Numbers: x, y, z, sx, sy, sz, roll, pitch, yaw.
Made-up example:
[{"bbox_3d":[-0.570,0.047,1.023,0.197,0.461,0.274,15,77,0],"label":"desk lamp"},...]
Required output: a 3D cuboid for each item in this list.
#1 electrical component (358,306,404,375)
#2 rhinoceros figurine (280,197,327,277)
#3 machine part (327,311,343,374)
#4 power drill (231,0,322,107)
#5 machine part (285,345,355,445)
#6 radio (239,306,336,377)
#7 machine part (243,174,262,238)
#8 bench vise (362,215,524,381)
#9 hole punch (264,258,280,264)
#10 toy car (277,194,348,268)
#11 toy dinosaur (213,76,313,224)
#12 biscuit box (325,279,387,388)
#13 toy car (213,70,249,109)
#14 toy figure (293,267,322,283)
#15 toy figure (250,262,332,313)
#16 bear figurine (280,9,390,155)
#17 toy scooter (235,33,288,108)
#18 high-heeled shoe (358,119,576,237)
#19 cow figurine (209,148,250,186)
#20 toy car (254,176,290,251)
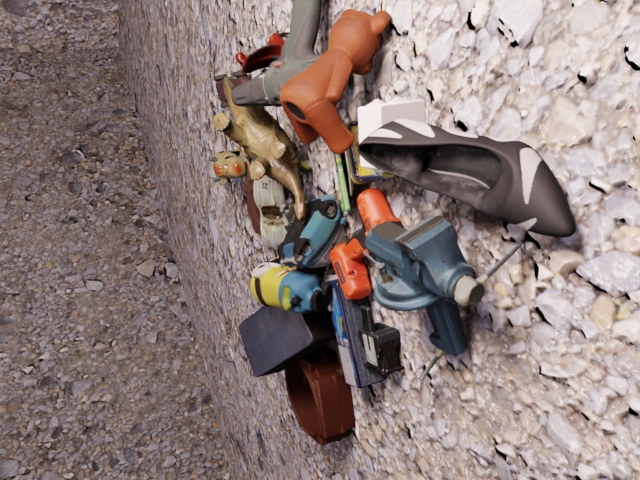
[{"bbox_3d":[0.103,0.171,0.947,0.075,0.048,0.119,-3,98,65],"label":"electrical component"},{"bbox_3d":[-0.040,-0.004,1.129,0.112,0.073,0.190,98,158,-54],"label":"rhinoceros figurine"},{"bbox_3d":[0.043,0.208,1.114,0.084,0.039,0.139,-37,65,55],"label":"machine part"},{"bbox_3d":[-0.058,-0.336,0.923,0.232,0.086,0.207,5,91,28],"label":"power drill"},{"bbox_3d":[-0.008,0.344,1.228,0.201,0.087,0.201,10,111,64],"label":"machine part"},{"bbox_3d":[-0.078,0.196,1.154,0.229,0.073,0.131,-39,66,40],"label":"radio"},{"bbox_3d":[-0.137,-0.086,1.344,0.180,0.056,0.179,41,138,52],"label":"machine part"},{"bbox_3d":[0.154,0.072,0.720,0.224,0.129,0.240,17,137,53],"label":"bench vise"},{"bbox_3d":[-0.088,0.099,1.262,0.092,0.116,0.142,60,152,19],"label":"hole punch"},{"bbox_3d":[-0.002,-0.003,1.021,0.103,0.161,0.109,39,152,-22],"label":"toy car"},{"bbox_3d":[-0.124,-0.213,1.090,0.472,0.105,0.198,62,-170,26],"label":"toy dinosaur"},{"bbox_3d":[0.066,0.169,1.011,0.059,0.063,0.202,-12,89,66],"label":"biscuit box"},{"bbox_3d":[-0.220,-0.388,1.386,0.202,0.053,0.089,19,129,58],"label":"toy car"},{"bbox_3d":[-0.031,0.067,1.187,0.057,0.064,0.154,24,-140,-63],"label":"toy figure"},{"bbox_3d":[-0.062,0.097,1.029,0.180,0.082,0.089,17,90,37],"label":"toy figure"},{"bbox_3d":[0.032,-0.247,0.812,0.120,0.196,0.131,26,160,44],"label":"bear figurine"},{"bbox_3d":[-0.084,-0.317,1.022,0.184,0.135,0.075,68,152,18],"label":"toy scooter"},{"bbox_3d":[0.154,-0.071,0.605,0.249,0.145,0.086,-127,33,-47],"label":"high-heeled shoe"},{"bbox_3d":[-0.240,-0.200,1.429,0.195,0.127,0.085,-154,53,-63],"label":"cow figurine"},{"bbox_3d":[-0.103,-0.058,1.224,0.056,0.074,0.201,-62,-30,-56],"label":"toy car"}]
